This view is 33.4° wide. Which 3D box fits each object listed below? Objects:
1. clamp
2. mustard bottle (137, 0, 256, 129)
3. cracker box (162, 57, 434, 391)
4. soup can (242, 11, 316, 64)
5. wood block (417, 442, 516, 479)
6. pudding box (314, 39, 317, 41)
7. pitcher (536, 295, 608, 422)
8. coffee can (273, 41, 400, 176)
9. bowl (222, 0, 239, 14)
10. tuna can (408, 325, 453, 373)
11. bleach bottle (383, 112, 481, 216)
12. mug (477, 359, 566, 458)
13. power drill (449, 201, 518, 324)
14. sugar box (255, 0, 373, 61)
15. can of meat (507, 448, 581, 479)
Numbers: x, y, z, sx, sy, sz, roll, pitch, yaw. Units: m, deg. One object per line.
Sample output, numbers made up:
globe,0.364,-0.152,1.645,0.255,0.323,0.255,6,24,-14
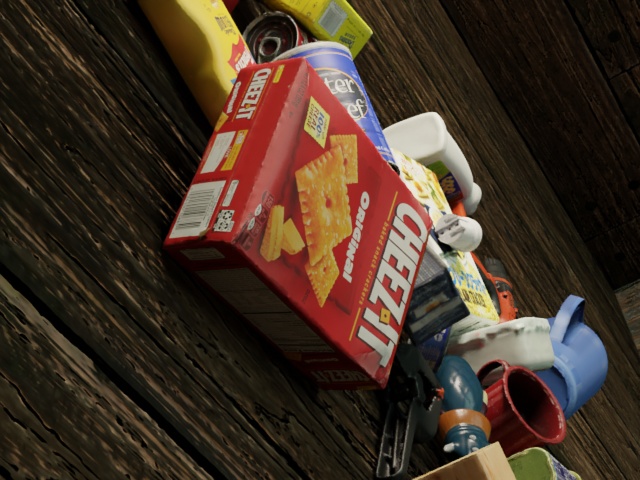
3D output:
clamp,0.075,0.147,0.968,0.209,0.036,0.164,38,40,-62
mustard bottle,-0.085,-0.145,0.920,0.191,0.058,0.096,61,18,-7
cracker box,-0.004,-0.006,0.808,0.213,0.072,0.164,46,53,-41
soup can,-0.031,-0.188,1.121,0.102,0.069,0.068,28,38,-60
wood block,0.144,0.283,0.878,0.206,0.090,0.090,66,18,13
pudding box,-0.009,-0.214,1.248,0.113,0.039,0.090,47,11,-39
pitcher,0.315,0.174,1.457,0.149,0.145,0.242,63,20,7
coffee can,0.006,-0.108,1.051,0.102,0.103,0.140,25,40,-63
bowl,-0.118,-0.287,1.044,0.162,0.055,0.162,52,20,-28
tuna can,0.112,0.091,1.087,0.086,0.034,0.086,19,86,-89
bleach bottle,0.173,-0.091,1.504,0.250,0.103,0.068,34,44,-56
mug,0.197,0.184,1.142,0.093,0.082,0.117,15,45,-41
power drill,0.224,0.037,1.534,0.187,0.057,0.184,53,19,-27
sugar box,-0.033,-0.262,1.144,0.176,0.048,0.093,35,1,34
can of meat,0.208,0.260,1.078,0.083,0.102,0.057,42,25,-43
